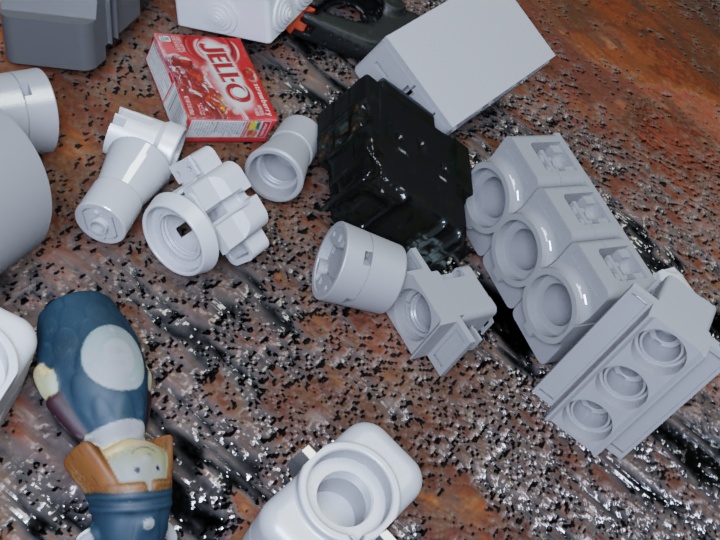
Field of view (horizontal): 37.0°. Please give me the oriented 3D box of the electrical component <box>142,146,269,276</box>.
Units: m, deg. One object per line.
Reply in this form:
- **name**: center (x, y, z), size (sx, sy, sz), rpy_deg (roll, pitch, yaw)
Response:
- **electrical component**: center (-0.102, -0.032, 0.692), size (0.057, 0.058, 0.078), rpy_deg (-41, 106, -42)

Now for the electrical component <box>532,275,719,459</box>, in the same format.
- **electrical component**: center (0.186, 0.064, 0.736), size (0.079, 0.121, 0.063), rpy_deg (37, 41, 4)

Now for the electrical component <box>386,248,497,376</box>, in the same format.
- **electrical component**: center (0.056, 0.027, 0.750), size (0.064, 0.042, 0.081), rpy_deg (-10, 59, -41)

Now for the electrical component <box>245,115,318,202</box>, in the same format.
- **electrical component**: center (-0.052, -0.084, 0.784), size (0.044, 0.044, 0.065), rpy_deg (31, 39, -4)

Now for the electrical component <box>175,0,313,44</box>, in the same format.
- **electrical component**: center (-0.091, -0.225, 0.855), size (0.100, 0.048, 0.099), rpy_deg (15, 42, 17)

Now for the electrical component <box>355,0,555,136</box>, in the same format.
- **electrical component**: center (0.079, -0.171, 0.899), size (0.150, 0.062, 0.089), rpy_deg (-37, 92, -36)

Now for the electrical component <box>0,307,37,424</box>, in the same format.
- **electrical component**: center (-0.209, 0.062, 0.549), size (0.054, 0.059, 0.095), rpy_deg (27, 44, -7)

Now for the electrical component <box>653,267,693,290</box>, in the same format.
- **electrical component**: center (0.251, 0.032, 0.859), size (0.043, 0.043, 0.062), rpy_deg (-13, 62, -38)

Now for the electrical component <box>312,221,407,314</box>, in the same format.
- **electrical component**: center (0.000, 0.000, 0.731), size (0.047, 0.055, 0.055), rpy_deg (18, 46, -22)

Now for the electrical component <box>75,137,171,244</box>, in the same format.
- **electrical component**: center (-0.155, -0.049, 0.692), size (0.044, 0.044, 0.065), rpy_deg (28, 49, -7)

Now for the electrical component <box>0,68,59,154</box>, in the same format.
- **electrical component**: center (-0.224, -0.098, 0.684), size (0.047, 0.055, 0.055), rpy_deg (-13, 61, -34)

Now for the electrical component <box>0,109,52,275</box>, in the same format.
- **electrical component**: center (-0.223, -0.046, 0.603), size (0.108, 0.108, 0.060), rpy_deg (40, 38, 6)

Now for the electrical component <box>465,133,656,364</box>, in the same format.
- **electrical component**: center (0.139, -0.017, 0.802), size (0.062, 0.089, 0.150), rpy_deg (-6, 57, -34)

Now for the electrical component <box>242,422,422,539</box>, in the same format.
- **electrical component**: center (-0.014, 0.132, 0.592), size (0.054, 0.059, 0.095), rpy_deg (44, 55, 11)

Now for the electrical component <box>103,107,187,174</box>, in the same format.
- **electrical component**: center (-0.146, -0.087, 0.730), size (0.046, 0.040, 0.040), rpy_deg (21, 45, -5)
